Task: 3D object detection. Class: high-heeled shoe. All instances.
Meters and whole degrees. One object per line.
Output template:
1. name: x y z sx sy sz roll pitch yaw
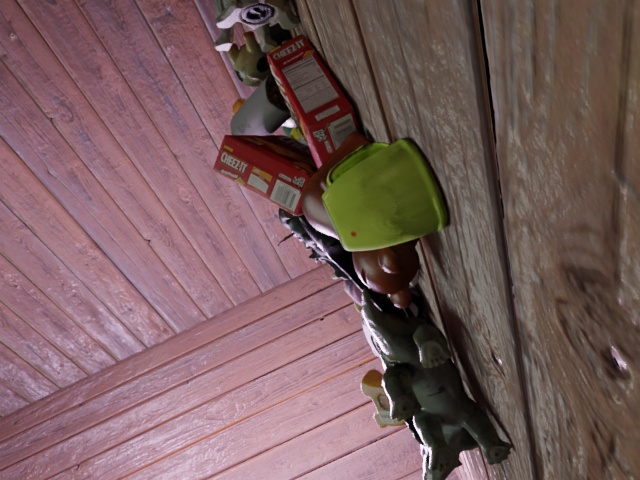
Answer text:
1. high-heeled shoe: 0.063 0.053 0.875 0.248 0.086 0.145 27 -142 -18

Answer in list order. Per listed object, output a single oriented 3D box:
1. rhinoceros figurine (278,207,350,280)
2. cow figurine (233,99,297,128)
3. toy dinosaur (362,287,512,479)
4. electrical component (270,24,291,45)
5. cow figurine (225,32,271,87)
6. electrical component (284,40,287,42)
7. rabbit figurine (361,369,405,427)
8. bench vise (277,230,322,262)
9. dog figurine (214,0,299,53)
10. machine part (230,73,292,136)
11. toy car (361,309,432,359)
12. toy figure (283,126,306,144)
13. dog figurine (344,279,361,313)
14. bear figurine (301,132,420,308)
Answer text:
1. rhinoceros figurine: -0.002 -0.003 0.996 0.190 0.073 0.112 42 152 3
2. cow figurine: -0.088 -0.262 1.093 0.098 0.168 0.068 13 -99 -71
3. toy dinosaur: 0.144 0.191 0.755 0.192 0.131 0.404 -121 6 -71
4. electrical component: -0.074 -0.359 0.989 0.119 0.048 0.075 65 179 -68
5. cow figurine: -0.102 -0.344 1.113 0.195 0.086 0.127 -17 -91 -65
6. electrical component: -0.041 -0.302 0.936 0.078 0.045 0.102 26 156 40
7. rabbit figurine: 0.194 0.299 1.129 0.162 0.173 0.122 -32 82 45
8. bench vise: -0.025 -0.055 1.239 0.241 0.129 0.223 66 -167 21
9. dog figurine: -0.110 -0.400 0.799 0.172 0.121 0.190 -17 80 57
10. machine part: -0.098 -0.230 0.962 0.243 0.079 0.079 -22 94 57
11. toy car: 0.147 0.169 0.933 0.162 0.103 0.109 43 159 47
12. toy figure: -0.027 -0.226 1.165 0.089 0.082 0.180 38 -169 -44
13. dog figurine: 0.126 0.123 1.108 0.191 0.108 0.219 66 177 -37
14. bear figurine: 0.067 -0.024 0.645 0.196 0.132 0.120 40 164 41
